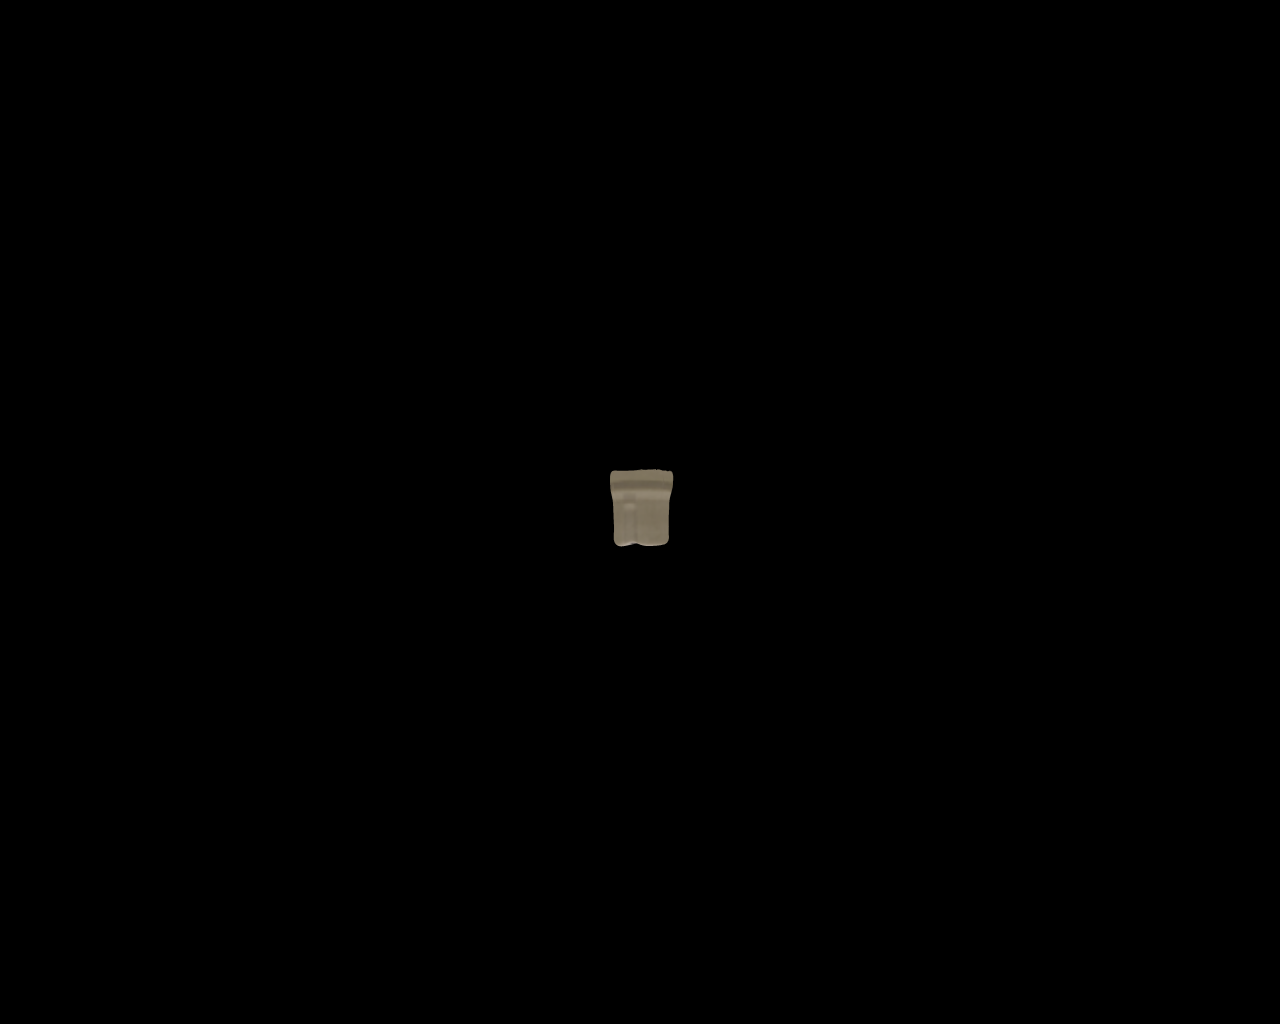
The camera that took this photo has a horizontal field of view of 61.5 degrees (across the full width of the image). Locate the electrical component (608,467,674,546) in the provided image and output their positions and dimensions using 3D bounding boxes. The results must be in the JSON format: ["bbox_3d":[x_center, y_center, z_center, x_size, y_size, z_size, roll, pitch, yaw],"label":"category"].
[{"bbox_3d":[0.001,-0.003,0.650,0.040,0.046,0.040,0,-3,0],"label":"electrical component"}]
